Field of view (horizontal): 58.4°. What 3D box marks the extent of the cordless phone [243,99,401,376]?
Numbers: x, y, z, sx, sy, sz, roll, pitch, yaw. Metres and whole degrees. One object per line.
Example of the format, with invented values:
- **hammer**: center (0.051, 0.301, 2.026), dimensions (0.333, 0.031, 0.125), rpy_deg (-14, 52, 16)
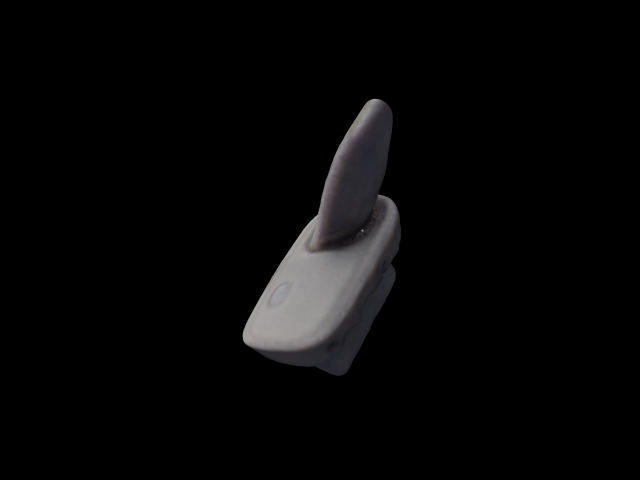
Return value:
- **cordless phone**: center (0.004, 0.001, 0.400), dimensions (0.094, 0.185, 0.148), rpy_deg (20, 59, 13)
